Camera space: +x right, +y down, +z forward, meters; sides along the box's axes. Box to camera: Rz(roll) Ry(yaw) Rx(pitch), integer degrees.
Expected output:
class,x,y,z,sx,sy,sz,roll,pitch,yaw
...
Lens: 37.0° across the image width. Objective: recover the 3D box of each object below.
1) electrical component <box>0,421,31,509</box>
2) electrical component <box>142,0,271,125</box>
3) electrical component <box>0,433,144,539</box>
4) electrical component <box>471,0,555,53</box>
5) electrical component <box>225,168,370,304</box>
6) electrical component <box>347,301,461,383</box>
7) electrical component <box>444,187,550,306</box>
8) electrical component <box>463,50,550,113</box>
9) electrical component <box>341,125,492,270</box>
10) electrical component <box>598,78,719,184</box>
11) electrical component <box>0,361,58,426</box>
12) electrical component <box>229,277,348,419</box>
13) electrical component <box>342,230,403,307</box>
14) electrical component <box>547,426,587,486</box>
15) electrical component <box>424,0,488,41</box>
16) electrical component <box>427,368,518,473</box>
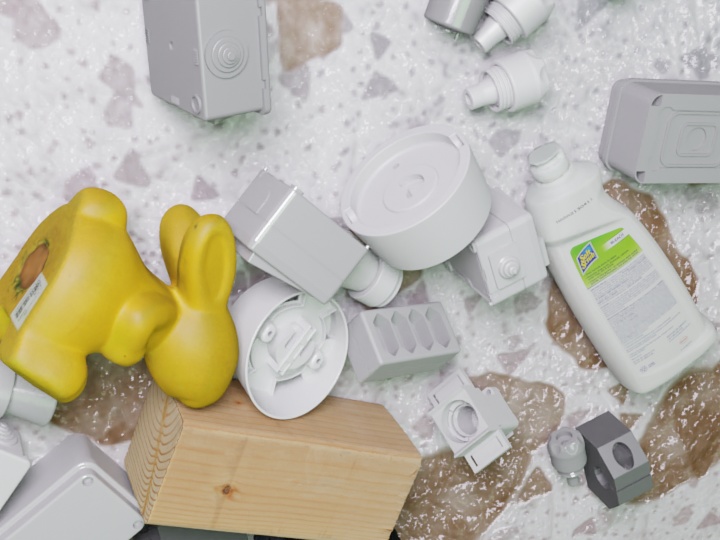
class,x,y,z,sx,sy,sz,roll,pitch,yaw
electrical component,-0.301,0.145,0.775,0.100,0.048,0.099,32,98,-32
electrical component,-0.102,-0.149,0.700,0.048,0.100,0.099,-17,119,-30
electrical component,-0.230,0.193,0.823,0.113,0.057,0.078,-40,122,-3
electrical component,0.111,-0.190,0.806,0.062,0.043,0.043,-43,122,1
electrical component,-0.045,-0.018,0.779,0.096,0.062,0.061,39,88,-33
electrical component,0.024,0.067,0.880,0.083,0.047,0.075,-6,154,-36
electrical component,0.107,-0.021,0.850,0.061,0.096,0.061,-26,120,-11
electrical component,0.111,-0.141,0.828,0.062,0.043,0.043,-22,120,-12
electrical component,0.047,-0.049,0.808,0.108,0.108,0.060,-41,128,-2
electrical component,0.264,-0.117,0.898,0.113,0.057,0.078,-2,114,-23
electrical component,-0.249,0.086,0.773,0.055,0.045,0.045,16,106,-28
electrical component,-0.057,0.056,0.829,0.099,0.064,0.099,-18,126,-27
electrical component,0.000,0.000,0.843,0.055,0.045,0.045,29,99,-31
electrical component,0.198,0.180,1.018,0.035,0.035,0.061,-25,123,-12
electrical component,0.076,-0.208,0.784,0.040,0.040,0.078,13,107,-28
electrical component,0.101,0.129,0.930,0.042,0.081,0.064,-44,154,28
